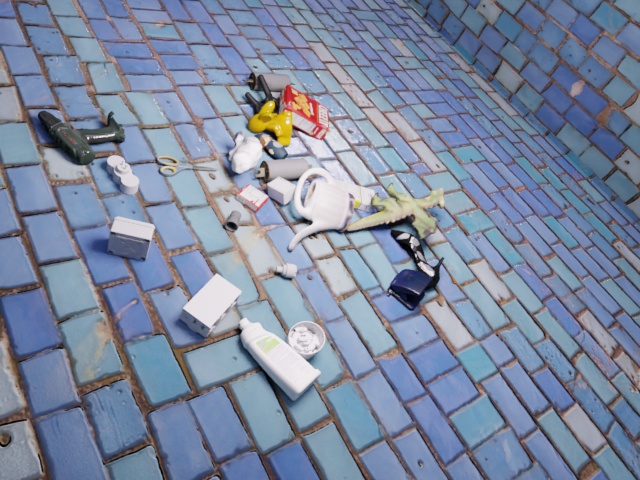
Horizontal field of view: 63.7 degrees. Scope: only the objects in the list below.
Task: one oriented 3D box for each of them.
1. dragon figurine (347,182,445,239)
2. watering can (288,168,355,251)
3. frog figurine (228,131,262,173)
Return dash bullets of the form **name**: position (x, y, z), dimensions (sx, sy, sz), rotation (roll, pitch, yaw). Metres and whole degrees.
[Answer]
- **dragon figurine**: position (0.311, -0.087, 1.876), dimensions (0.245, 0.119, 0.416), rotation (30, 53, 31)
- **watering can**: position (0.005, -0.090, 1.779), dimensions (0.223, 0.355, 0.102), rotation (21, -29, -19)
- **frog figurine**: position (-0.253, -0.287, 1.791), dimensions (0.121, 0.136, 0.162), rotation (33, 15, -39)
